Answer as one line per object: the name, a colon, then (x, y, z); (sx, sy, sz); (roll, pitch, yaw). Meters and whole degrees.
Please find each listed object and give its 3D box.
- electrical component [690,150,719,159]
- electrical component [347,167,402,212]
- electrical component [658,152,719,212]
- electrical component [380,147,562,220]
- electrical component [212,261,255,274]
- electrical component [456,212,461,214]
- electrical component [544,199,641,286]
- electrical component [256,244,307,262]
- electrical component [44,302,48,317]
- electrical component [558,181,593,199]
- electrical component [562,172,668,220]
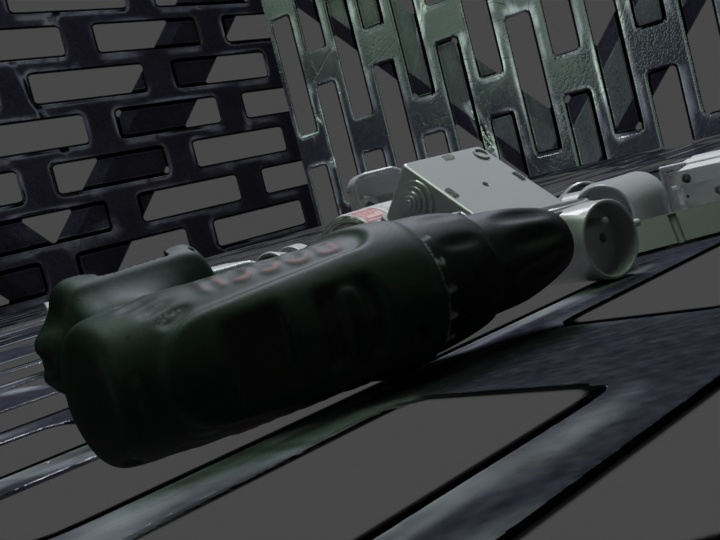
electrical component: (0.302, -0.079, 0.871); (0.040, 0.040, 0.078); (-18, 5, -43)
electrical component: (0.023, -0.050, 1.054); (0.054, 0.095, 0.059); (-15, 4, -7)
electrical component: (0.257, -0.061, 0.775); (0.081, 0.042, 0.064); (-12, 6, 31)
electrical component: (0.078, -0.038, 0.723); (0.100, 0.048, 0.100); (-18, 46, -43)
electrical component: (-0.110, 0.030, 0.715); (0.095, 0.053, 0.059); (-16, 5, -26)
electrical component: (0.029, 0.002, 0.603); (0.050, 0.055, 0.089); (-15, 4, -11)
electrical component: (0.127, -0.018, 0.616); (0.079, 0.044, 0.077); (-17, 5, -34)
electrical component: (-0.071, -0.001, 1.062); (0.045, 0.045, 0.055); (-11, 5, 34)
electrical component: (-0.231, 0.046, 0.911); (0.059, 0.053, 0.095); (-16, 4, -18)
electrical component: (0.194, -0.056, 0.947); (0.040, 0.040, 0.046); (-14, -1, -2)
electrical component: (0.169, -0.040, 0.764); (0.079, 0.044, 0.077); (-12, 5, 34)
